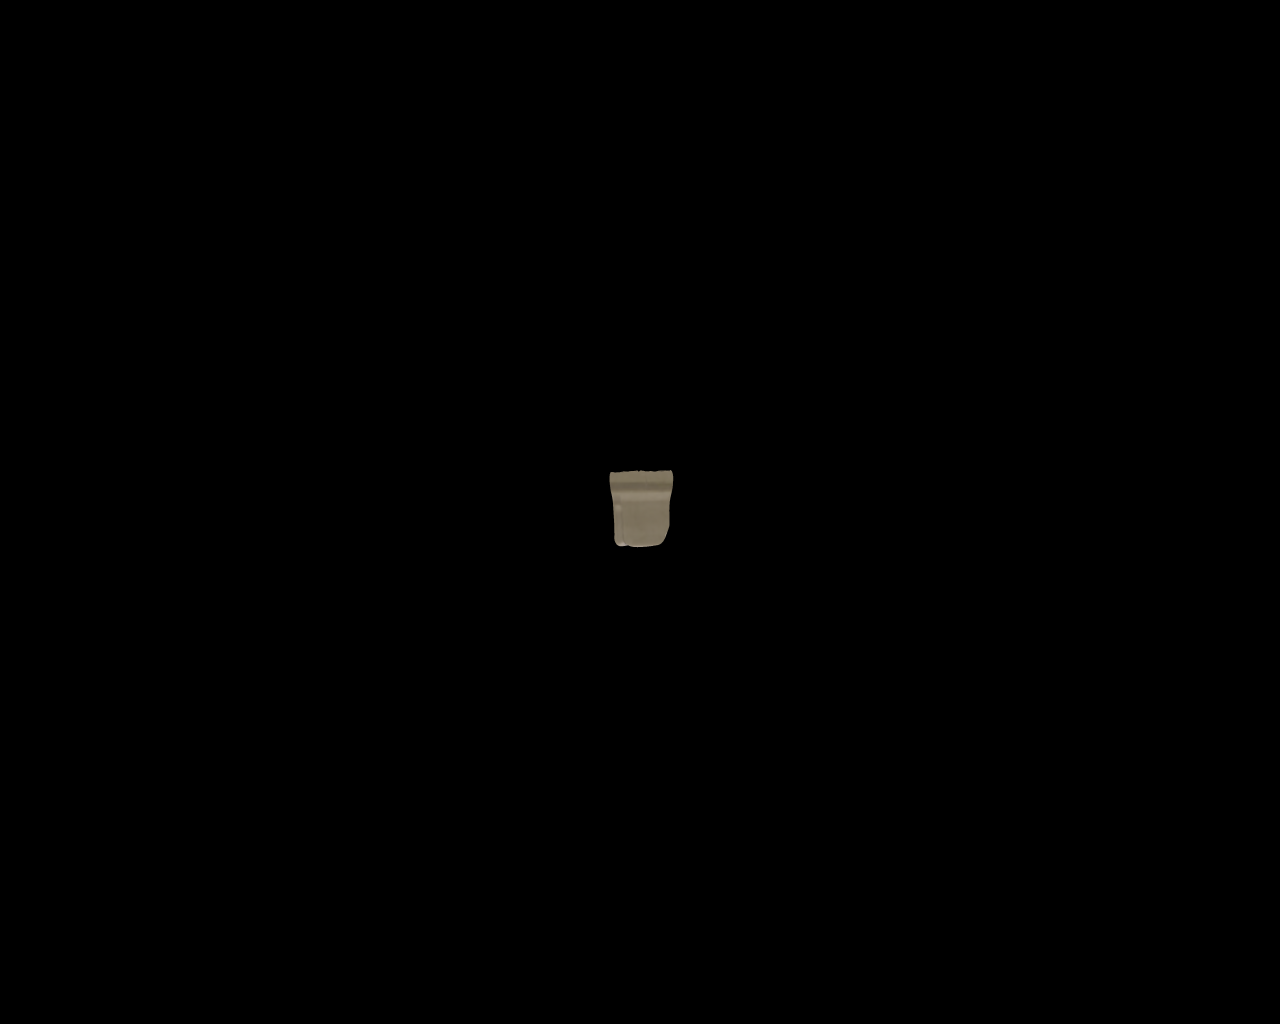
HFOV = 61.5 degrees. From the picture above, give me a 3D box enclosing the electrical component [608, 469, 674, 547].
[{"bbox_3d":[0.001,-0.003,0.650,0.040,0.046,0.040,0,0,0],"label":"electrical component"}]
